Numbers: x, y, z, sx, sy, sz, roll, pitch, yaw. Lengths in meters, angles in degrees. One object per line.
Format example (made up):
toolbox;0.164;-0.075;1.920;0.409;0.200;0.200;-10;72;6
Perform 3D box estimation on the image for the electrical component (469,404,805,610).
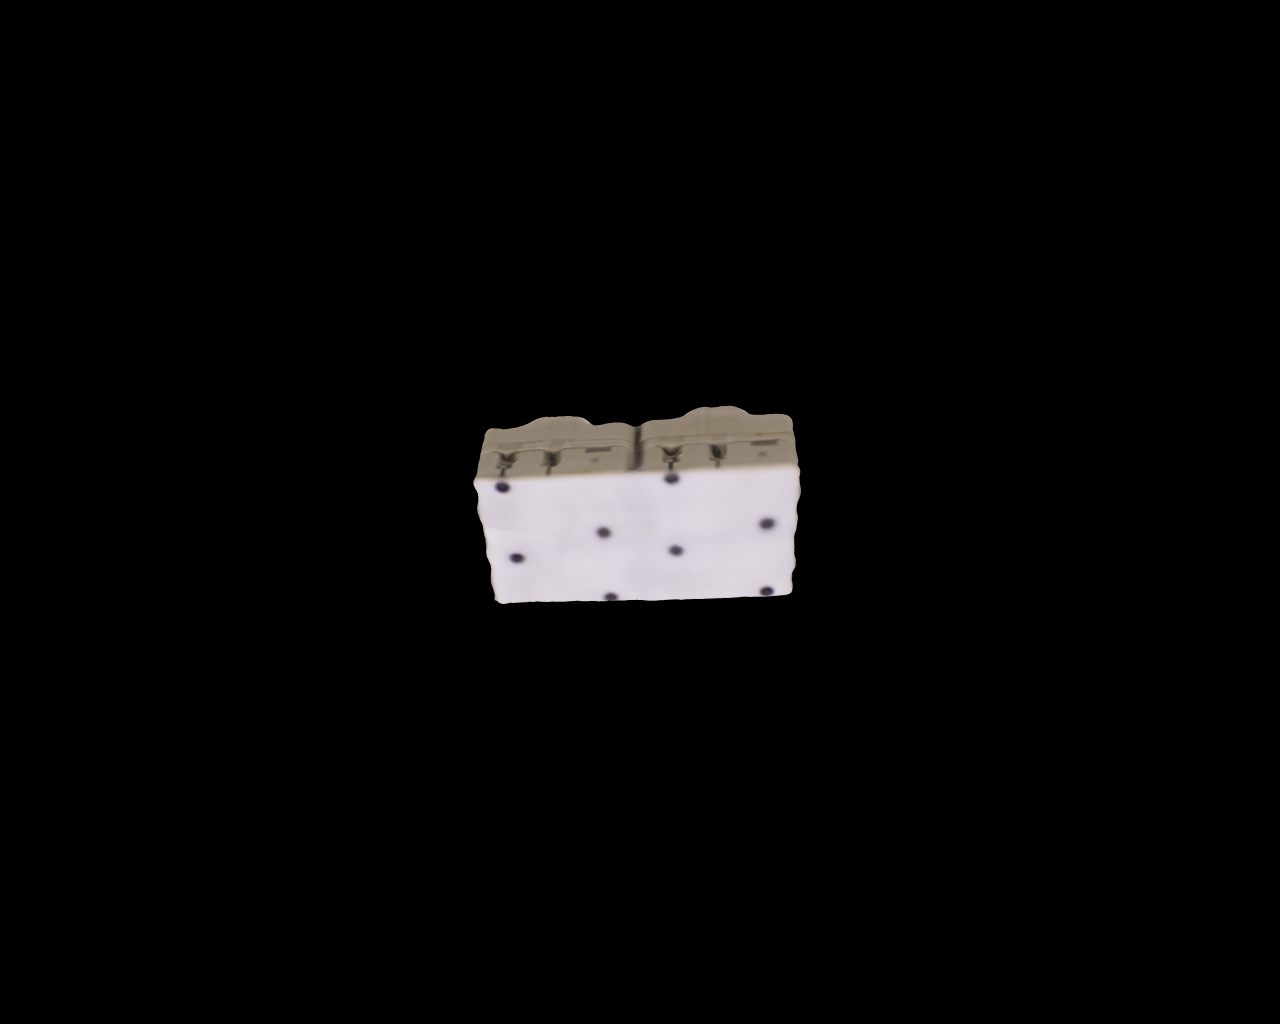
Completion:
electrical component;0.001;-0.003;0.650;0.186;0.105;0.060;-2;40;2
